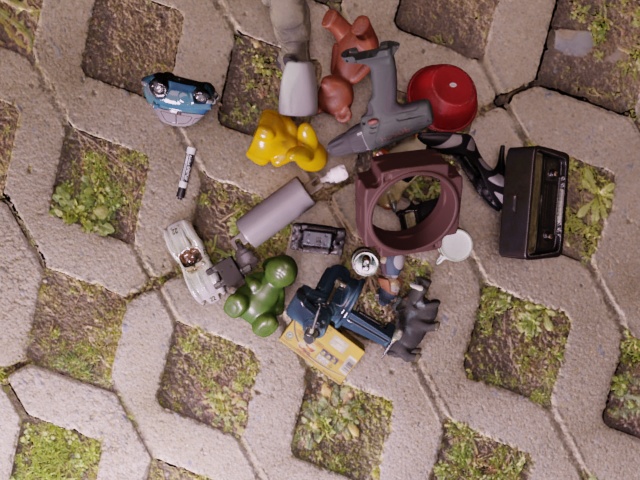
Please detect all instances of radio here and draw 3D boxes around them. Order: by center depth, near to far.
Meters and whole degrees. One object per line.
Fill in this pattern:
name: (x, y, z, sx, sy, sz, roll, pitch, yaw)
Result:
radio: (0.448, -0.074, 1.119, 0.131, 0.073, 0.229, 1, 95, -33)

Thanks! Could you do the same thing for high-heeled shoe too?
high-heeled shoe: (0.299, -0.142, 1.118, 0.249, 0.086, 0.145, 6, 95, -20)

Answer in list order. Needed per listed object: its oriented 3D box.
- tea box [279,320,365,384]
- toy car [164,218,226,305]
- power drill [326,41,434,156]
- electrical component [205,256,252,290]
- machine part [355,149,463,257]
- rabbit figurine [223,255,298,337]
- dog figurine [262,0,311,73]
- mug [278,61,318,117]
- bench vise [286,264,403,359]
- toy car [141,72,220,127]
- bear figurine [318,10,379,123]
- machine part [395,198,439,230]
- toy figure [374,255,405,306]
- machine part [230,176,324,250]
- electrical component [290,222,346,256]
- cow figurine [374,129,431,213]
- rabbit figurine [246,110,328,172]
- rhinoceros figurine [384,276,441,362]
tea box: (0.006, 0.227, 1.191, 0.170, 0.068, 0.098, 39, 94, 1)
toy car: (-0.279, 0.050, 1.201, 0.073, 0.056, 0.201, -26, 91, 4)
power drill: (0.101, -0.278, 1.073, 0.232, 0.086, 0.207, -9, 115, 16)
electrical component: (-0.197, 0.066, 1.167, 0.094, 0.021, 0.063, -29, 94, 4)
machine part: (0.175, -0.070, 1.071, 0.201, 0.087, 0.200, -9, 123, -9)
rabbit figurine: (-0.098, 0.099, 1.147, 0.121, 0.159, 0.170, 39, 114, -2)
dog figurine: (-0.062, -0.441, 1.107, 0.121, 0.172, 0.190, -11, 86, 14)
mug: (-0.037, -0.314, 1.111, 0.081, 0.109, 0.107, 13, 114, 23)
bench vise: (0.060, 0.156, 1.117, 0.241, 0.224, 0.128, 30, 118, 0)
toy car: (-0.306, -0.299, 1.167, 0.162, 0.109, 0.102, 12, 117, -9)
bear figurine: (0.040, -0.358, 1.129, 0.120, 0.131, 0.195, 31, 91, 33)
machine part: (0.237, -0.056, 1.168, 0.139, 0.039, 0.084, -23, 117, 0)
toy figure: (0.153, 0.071, 1.176, 0.064, 0.058, 0.154, 3, 92, -15)
machine part: (-0.097, -0.061, 1.175, 0.243, 0.079, 0.079, -36, 91, 6)
electrical component: (-0.002, -0.003, 1.145, 0.115, 0.134, 0.058, 5, 94, 1)
cow figurine: (0.171, -0.144, 1.155, 0.195, 0.085, 0.127, -35, 86, 3)
rabbit figurine: (-0.056, -0.204, 1.141, 0.173, 0.162, 0.122, 26, 82, -16)
rhinoceros figurine: (0.205, 0.174, 1.180, 0.112, 0.073, 0.190, 24, 96, 12)
